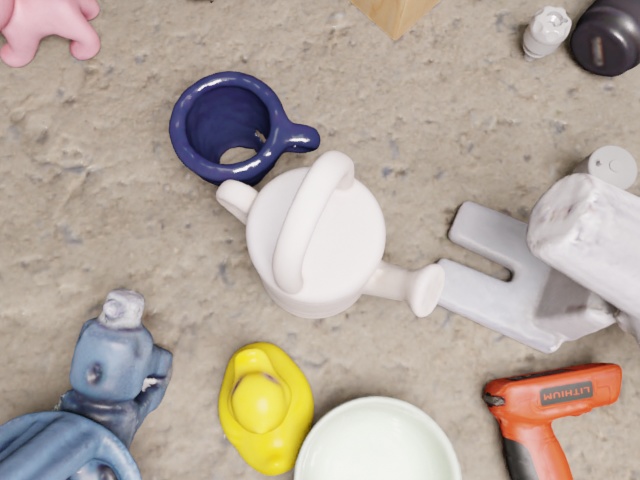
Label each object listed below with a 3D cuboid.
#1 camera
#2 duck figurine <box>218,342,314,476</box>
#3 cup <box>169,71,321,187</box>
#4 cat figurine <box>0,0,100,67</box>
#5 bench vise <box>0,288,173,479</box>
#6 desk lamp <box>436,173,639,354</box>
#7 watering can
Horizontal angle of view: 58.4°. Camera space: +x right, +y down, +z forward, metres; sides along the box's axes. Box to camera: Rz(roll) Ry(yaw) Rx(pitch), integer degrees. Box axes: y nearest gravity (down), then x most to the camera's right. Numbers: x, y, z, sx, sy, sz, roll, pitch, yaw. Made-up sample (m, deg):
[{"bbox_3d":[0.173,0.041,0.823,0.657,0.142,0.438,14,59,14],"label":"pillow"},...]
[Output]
[{"bbox_3d":[0.286,-0.230,0.521,0.143,0.101,0.137,43,80,8],"label":"camera"},{"bbox_3d":[-0.044,0.130,0.441,0.077,0.086,0.104,-13,78,-4],"label":"duck figurine"},{"bbox_3d":[-0.058,-0.079,0.483,0.117,0.095,0.092,6,77,0],"label":"cup"},{"bbox_3d":[-0.271,-0.208,0.496,0.128,0.118,0.067,-11,78,-3],"label":"cat figurine"},{"bbox_3d":[-0.177,0.132,0.369,0.121,0.220,0.207,-3,77,-1],"label":"bench vise"},{"bbox_3d":[0.199,0.030,0.403,0.203,0.213,0.118,23,78,4],"label":"desk lamp"},{"bbox_3d":[0.005,-0.001,0.416,0.173,0.194,0.101,6,77,1],"label":"watering can"}]
